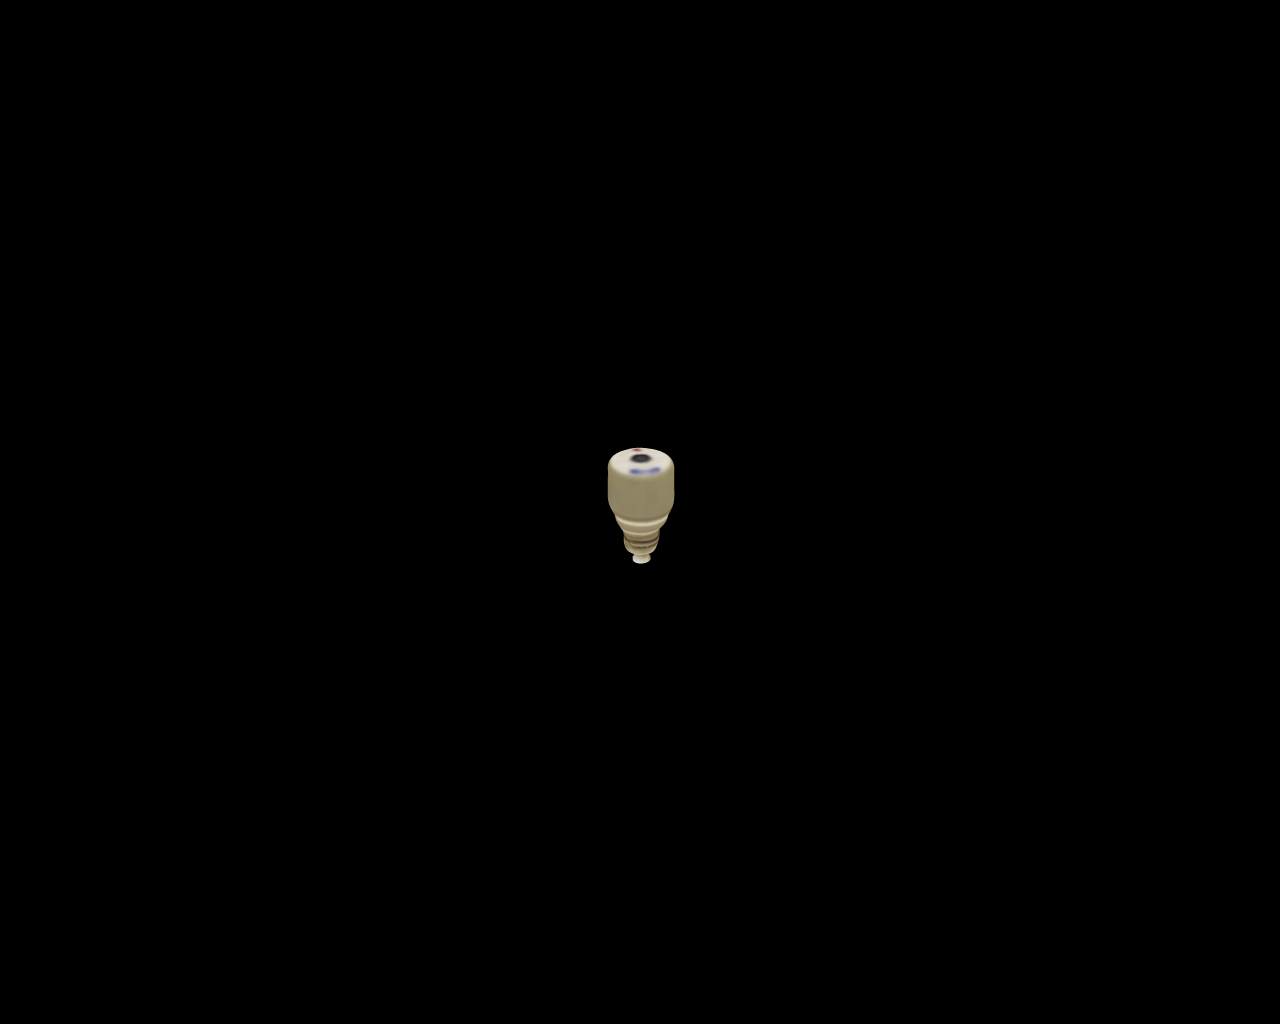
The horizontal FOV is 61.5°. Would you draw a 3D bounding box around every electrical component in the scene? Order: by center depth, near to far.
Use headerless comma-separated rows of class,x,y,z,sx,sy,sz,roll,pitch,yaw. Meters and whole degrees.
electrical component,0.001,-0.003,0.650,0.040,0.078,0.040,0,30,0
